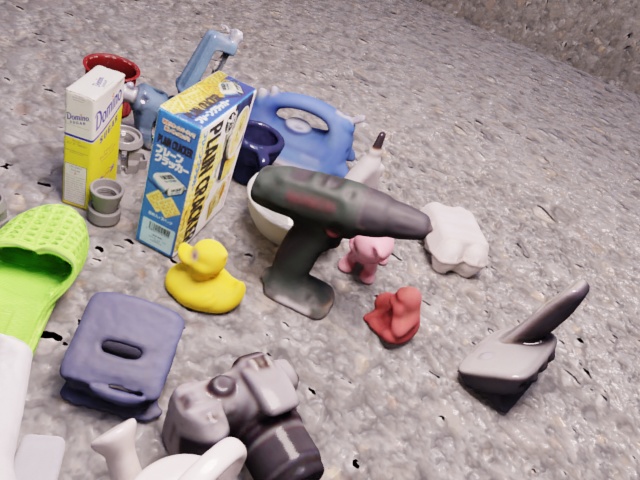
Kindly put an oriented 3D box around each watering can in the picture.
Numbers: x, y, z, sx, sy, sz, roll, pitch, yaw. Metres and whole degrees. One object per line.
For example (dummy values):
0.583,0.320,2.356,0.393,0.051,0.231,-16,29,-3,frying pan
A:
-0.114,0.216,0.444,0.173,0.194,0.101,25,37,2,watering can

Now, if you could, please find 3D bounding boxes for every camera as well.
-0.065,0.193,0.578,0.144,0.101,0.136,-11,49,-38,camera

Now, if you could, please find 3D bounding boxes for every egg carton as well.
0.230,-0.004,1.008,0.107,0.069,0.150,9,39,-19,egg carton

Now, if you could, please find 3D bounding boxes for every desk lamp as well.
-0.250,0.179,0.399,0.118,0.213,0.203,10,39,-18,desk lamp

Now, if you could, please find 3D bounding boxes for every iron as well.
-0.047,-0.210,1.049,0.258,0.141,0.118,22,37,-3,iron

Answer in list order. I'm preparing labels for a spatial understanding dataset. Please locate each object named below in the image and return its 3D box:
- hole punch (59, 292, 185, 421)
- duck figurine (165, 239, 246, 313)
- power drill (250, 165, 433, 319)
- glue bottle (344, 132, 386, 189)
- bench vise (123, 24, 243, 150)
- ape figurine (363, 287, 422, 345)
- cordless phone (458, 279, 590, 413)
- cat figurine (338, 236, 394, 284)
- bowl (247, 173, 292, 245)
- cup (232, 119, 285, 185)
-0.204,0.121,0.598,0.109,0.091,0.101,17,37,-9,hole punch
-0.142,0.040,0.736,0.104,0.086,0.077,23,37,-1,duck figurine
0.007,0.003,0.761,0.229,0.208,0.076,25,37,2,power drill
0.075,-0.107,0.963,0.078,0.173,0.037,-8,47,-35,glue bottle
-0.210,-0.244,0.935,0.208,0.219,0.121,-16,52,-41,bench vise
0.111,0.099,0.797,0.076,0.092,0.078,18,37,-7,ape figurine
0.281,0.131,0.774,0.094,0.185,0.148,39,39,19,cordless phone
0.083,0.002,0.880,0.067,0.117,0.128,29,37,7,cat figurine
-0.041,-0.036,0.895,0.168,0.074,0.167,15,38,-12,bowl
-0.111,-0.132,0.957,0.092,0.095,0.117,4,41,-24,cup
